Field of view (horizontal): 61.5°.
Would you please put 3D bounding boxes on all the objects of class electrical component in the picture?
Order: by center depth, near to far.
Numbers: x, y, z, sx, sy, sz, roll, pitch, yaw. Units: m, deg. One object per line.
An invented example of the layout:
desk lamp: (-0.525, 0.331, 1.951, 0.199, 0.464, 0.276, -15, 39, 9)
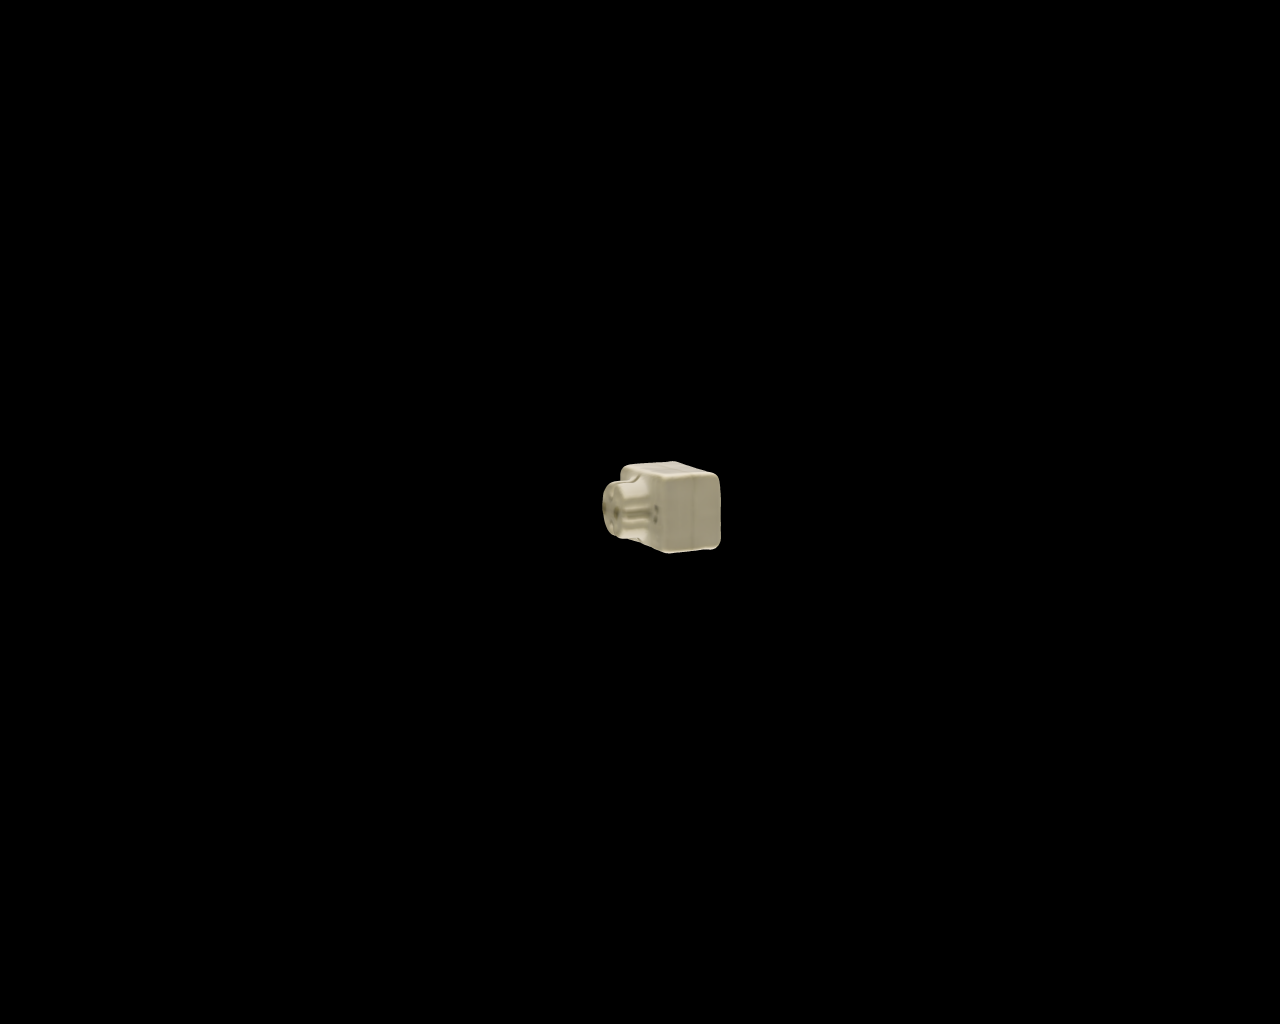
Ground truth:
electrical component: (0.001, -0.003, 0.650, 0.077, 0.047, 0.066, -4, 10, -23)
